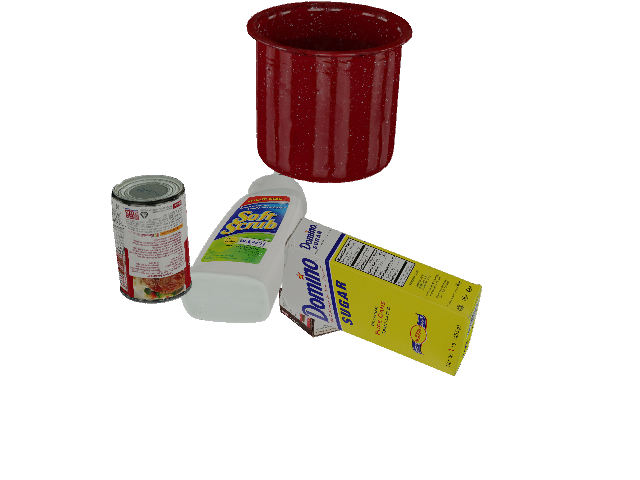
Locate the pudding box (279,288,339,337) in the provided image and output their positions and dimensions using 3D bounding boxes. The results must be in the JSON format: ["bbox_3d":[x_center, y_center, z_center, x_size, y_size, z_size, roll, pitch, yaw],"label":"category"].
[{"bbox_3d":[0.015,0.083,1.402,0.113,0.039,0.090,-14,26,-28],"label":"pudding box"}]

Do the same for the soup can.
[{"bbox_3d":[-0.156,-0.002,0.990,0.068,0.102,0.068,-1,25,0],"label":"soup can"}]

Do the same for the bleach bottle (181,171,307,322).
[{"bbox_3d":[-0.077,-0.007,1.225,0.102,0.068,0.250,3,35,10],"label":"bleach bottle"}]

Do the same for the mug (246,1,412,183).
[{"bbox_3d":[0.008,-0.091,0.626,0.093,0.081,0.117,12,31,17],"label":"mug"}]

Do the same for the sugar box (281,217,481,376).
[{"bbox_3d":[0.052,0.051,0.961,0.176,0.048,0.093,19,-40,13],"label":"sugar box"}]
